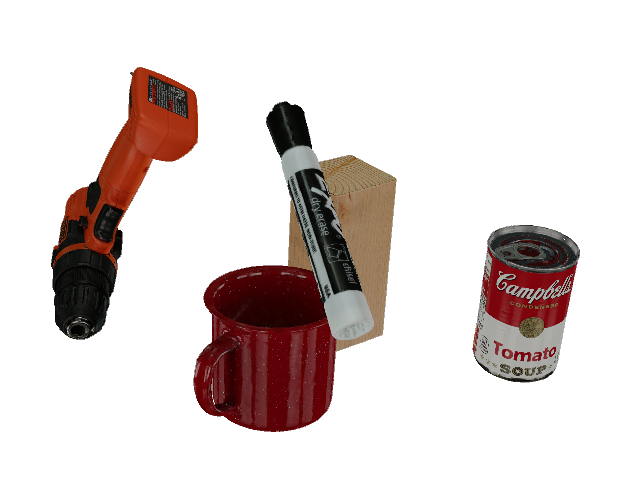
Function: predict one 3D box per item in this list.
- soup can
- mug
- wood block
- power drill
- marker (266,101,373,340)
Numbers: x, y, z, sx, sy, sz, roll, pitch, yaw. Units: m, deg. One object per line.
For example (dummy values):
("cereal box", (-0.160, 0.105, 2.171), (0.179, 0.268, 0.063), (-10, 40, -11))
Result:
("soup can", (0.155, 0.048, 0.815), (0.068, 0.102, 0.068), (3, 29, -2))
("mug", (-0.038, 0.076, 0.700), (0.093, 0.081, 0.117), (19, 29, 32))
("wood block", (0.021, 0.016, 1.258), (0.090, 0.206, 0.090), (-16, 32, -33))
("power drill", (-0.164, -0.033, 0.866), (0.057, 0.188, 0.184), (23, 29, -24))
("marker", (-0.002, -0.012, 0.482), (0.020, 0.121, 0.020), (-14, -27, -8))
